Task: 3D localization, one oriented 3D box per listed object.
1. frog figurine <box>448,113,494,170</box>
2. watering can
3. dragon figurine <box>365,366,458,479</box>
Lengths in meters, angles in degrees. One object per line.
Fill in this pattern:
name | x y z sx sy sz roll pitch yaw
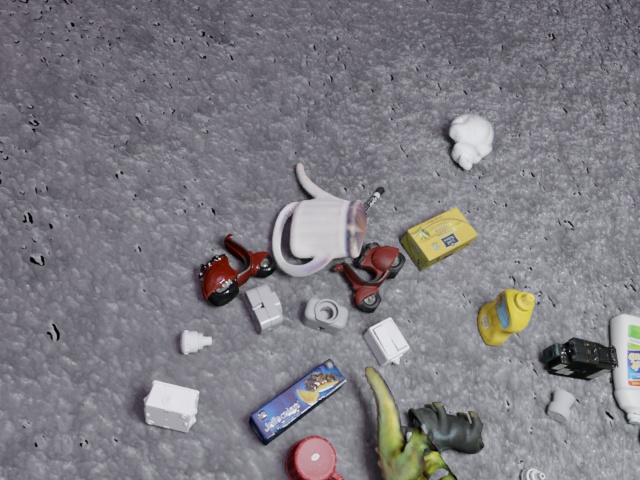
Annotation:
frog figurine | 0.428 -0.285 1.481 0.137 0.120 0.163 41 46 -10
watering can | 0.004 -0.063 1.245 0.224 0.101 0.356 0 53 13
dragon figurine | 0.132 0.466 0.943 0.243 0.120 0.417 -38 61 -2
